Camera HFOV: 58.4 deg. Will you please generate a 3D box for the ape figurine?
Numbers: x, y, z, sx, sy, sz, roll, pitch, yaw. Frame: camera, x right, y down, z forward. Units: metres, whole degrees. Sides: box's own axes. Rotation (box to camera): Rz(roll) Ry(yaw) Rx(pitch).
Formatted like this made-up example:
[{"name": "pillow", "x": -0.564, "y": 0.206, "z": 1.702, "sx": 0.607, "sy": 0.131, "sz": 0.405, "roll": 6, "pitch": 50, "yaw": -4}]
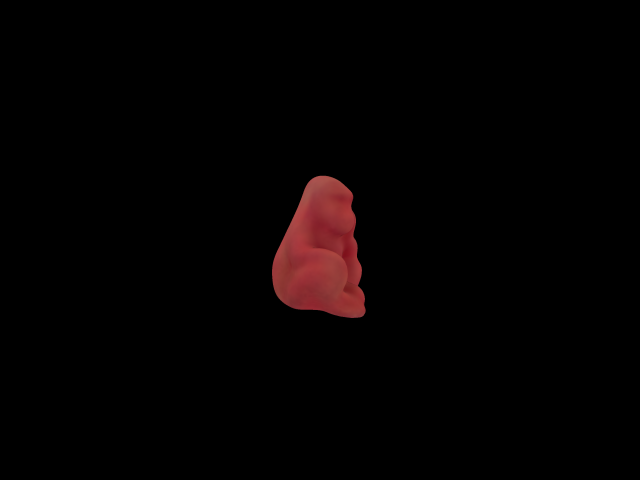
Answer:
[{"name": "ape figurine", "x": 0.004, "y": 0.001, "z": 0.400, "sx": 0.075, "sy": 0.092, "sz": 0.078, "roll": 6, "pitch": 10, "yaw": 32}]
